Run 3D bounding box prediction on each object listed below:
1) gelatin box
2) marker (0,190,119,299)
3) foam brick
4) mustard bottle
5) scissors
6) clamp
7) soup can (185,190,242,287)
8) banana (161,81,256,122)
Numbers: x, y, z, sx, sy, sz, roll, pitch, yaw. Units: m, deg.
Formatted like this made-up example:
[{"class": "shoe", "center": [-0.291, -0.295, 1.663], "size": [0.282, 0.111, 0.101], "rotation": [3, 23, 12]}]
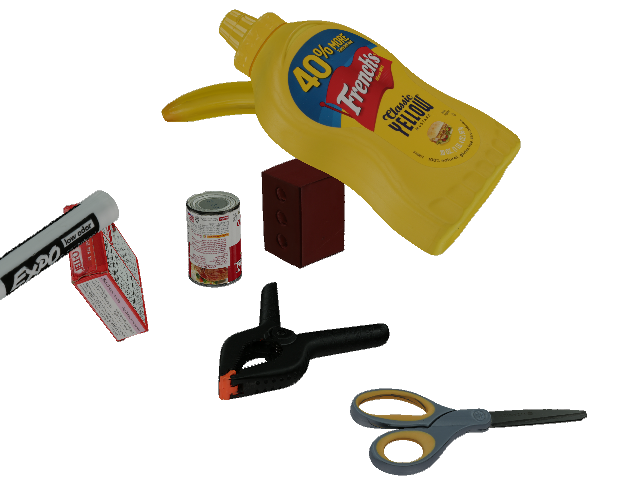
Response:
[{"class": "gelatin box", "center": [-0.163, 0.023, 0.809], "size": [0.030, 0.073, 0.089], "rotation": [-19, -37, 3]}, {"class": "marker", "center": [-0.150, 0.011, 0.537], "size": [0.020, 0.020, 0.120], "rotation": [0, 31, 43]}, {"class": "foam brick", "center": [-0.015, -0.025, 0.924], "size": [0.051, 0.078, 0.053], "rotation": [-20, 31, -34]}, {"class": "mustard bottle", "center": [0.019, -0.079, 0.640], "size": [0.192, 0.096, 0.058], "rotation": [36, -34, 8]}, {"class": "scissors", "center": [0.123, 0.162, 0.882], "size": [0.202, 0.016, 0.096], "rotation": [8, 38, 3]}, {"class": "clamp", "center": [-0.032, 0.114, 1.139], "size": [0.165, 0.036, 0.209], "rotation": [15, 28, 22]}, {"class": "soup can", "center": [-0.132, -0.003, 1.324], "size": [0.068, 0.102, 0.068], "rotation": [0, 26, 0]}, {"class": "banana", "center": [-0.077, -0.149, 1.179], "size": [0.198, 0.037, 0.069], "rotation": [8, 43, 18]}]
